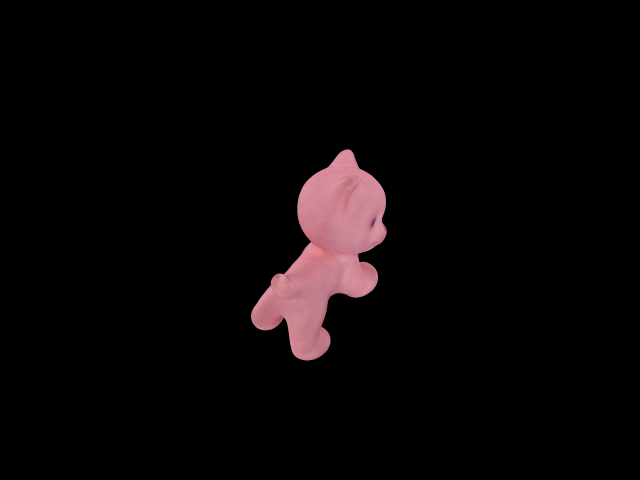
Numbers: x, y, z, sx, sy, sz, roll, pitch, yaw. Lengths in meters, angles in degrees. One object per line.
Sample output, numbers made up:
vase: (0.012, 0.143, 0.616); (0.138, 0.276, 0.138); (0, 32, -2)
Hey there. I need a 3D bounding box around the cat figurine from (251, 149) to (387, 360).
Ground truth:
cat figurine: (0.004, 0.001, 0.400); (0.067, 0.118, 0.128); (27, 57, 20)
